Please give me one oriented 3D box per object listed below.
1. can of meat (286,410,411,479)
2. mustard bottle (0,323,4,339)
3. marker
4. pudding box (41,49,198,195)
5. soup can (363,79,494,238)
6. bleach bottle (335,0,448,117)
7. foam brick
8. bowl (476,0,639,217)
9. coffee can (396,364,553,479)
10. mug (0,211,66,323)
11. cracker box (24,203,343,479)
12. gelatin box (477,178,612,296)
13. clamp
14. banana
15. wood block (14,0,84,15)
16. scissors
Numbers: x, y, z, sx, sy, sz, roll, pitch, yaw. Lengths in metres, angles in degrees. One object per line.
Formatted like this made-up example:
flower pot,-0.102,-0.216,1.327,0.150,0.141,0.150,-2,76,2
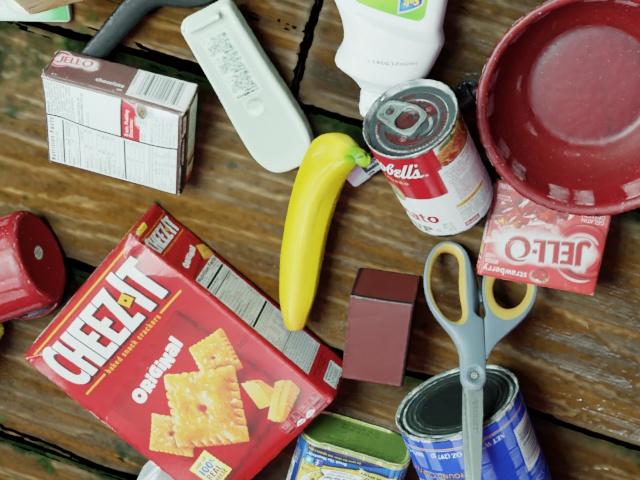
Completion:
can of meat,0.022,0.202,0.917,0.102,0.057,0.084,16,114,2
mustard bottle,-0.376,0.058,0.925,0.191,0.058,0.096,36,121,-7
marker,0.070,-0.079,0.800,0.121,0.020,0.020,-33,105,22
pudding box,-0.152,-0.088,0.813,0.113,0.039,0.090,16,139,5
soup can,0.079,-0.056,0.759,0.069,0.068,0.102,-15,142,17
bleach bottle,0.041,-0.205,0.725,0.102,0.068,0.251,6,117,5
foam brick,0.049,0.070,0.853,0.051,0.053,0.078,9,116,7
bowl,0.191,-0.100,0.747,0.162,0.055,0.162,4,115,9
coffee can,0.132,0.187,0.863,0.103,0.102,0.140,-16,110,17
mug,-0.258,0.032,0.882,0.081,0.093,0.117,-19,141,13
cracker box,-0.112,0.102,0.888,0.213,0.072,0.164,40,115,-8
gelatin box,0.168,-0.003,0.799,0.089,0.030,0.073,11,98,5
clamp,-0.122,-0.191,0.775,0.171,0.039,0.120,-3,128,9
banana,-0.005,-0.015,0.815,0.037,0.069,0.198,8,135,-11
wood block,-0.110,-0.223,0.688,0.206,0.091,0.090,-15,90,0
scissors,0.132,0.092,0.803,0.096,0.016,0.202,-12,70,-4
